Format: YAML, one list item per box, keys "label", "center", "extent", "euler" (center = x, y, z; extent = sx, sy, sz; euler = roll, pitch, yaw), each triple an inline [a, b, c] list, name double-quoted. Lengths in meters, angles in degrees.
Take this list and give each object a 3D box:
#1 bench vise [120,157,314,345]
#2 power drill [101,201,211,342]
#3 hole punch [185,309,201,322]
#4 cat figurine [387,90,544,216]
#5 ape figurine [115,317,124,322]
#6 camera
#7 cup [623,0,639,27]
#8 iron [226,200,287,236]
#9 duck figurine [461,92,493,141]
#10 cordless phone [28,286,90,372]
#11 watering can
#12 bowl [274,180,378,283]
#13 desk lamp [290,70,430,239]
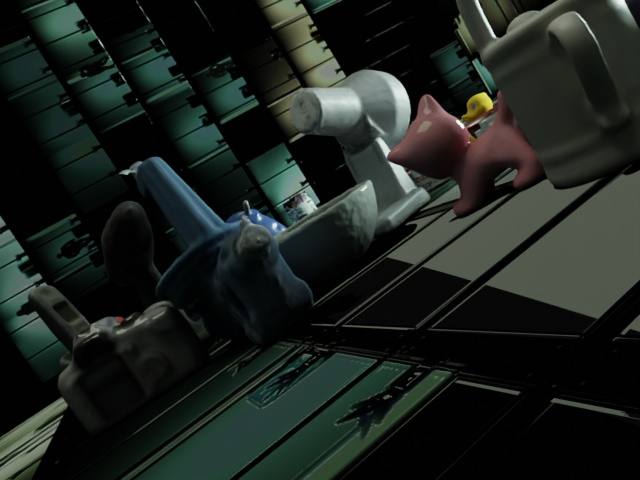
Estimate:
- label: "bench vise"
  center: [-0.103, -0.005, 0.570]
  extent: [0.207, 0.220, 0.122]
  euler: [-28, 7, 42]
- label: "power drill"
  center: [-0.232, 0.060, 0.800]
  extent: [0.076, 0.208, 0.229]
  euler: [-35, 6, -30]
- label: "hole punch"
  center: [-0.231, 0.110, 0.995]
  extent: [0.109, 0.091, 0.101]
  euler: [-36, 6, -37]
- label: "cat figurine"
  center: [0.133, -0.090, 0.538]
  extent: [0.127, 0.118, 0.067]
  euler: [-28, 6, 38]
- label: "ape figurine"
  center: [-0.317, 0.168, 0.951]
  extent: [0.078, 0.092, 0.076]
  euler: [-36, 6, -38]
- label: "camera"
  center: [-0.210, 0.125, 0.646]
  extent: [0.143, 0.101, 0.136]
  euler: [-33, 5, -9]
- label: "cup"
  center: [0.316, -0.184, 0.469]
  extent: [0.118, 0.095, 0.091]
  euler: [-36, 6, -37]
- label: "iron"
  center: [-0.135, 0.015, 1.054]
  extent: [0.119, 0.141, 0.257]
  euler: [-35, 5, -28]
- label: "duck figurine"
  center: [0.315, -0.237, 1.077]
  extent: [0.104, 0.086, 0.077]
  euler: [-32, 5, -1]
- label: "cordless phone"
  center: [-0.334, 0.134, 0.842]
  extent: [0.094, 0.185, 0.147]
  euler: [-31, 5, 6]
- label: "watering can"
  center: [0.169, -0.146, 0.423]
  extent: [0.101, 0.194, 0.173]
  euler: [-32, 5, -3]
- label: "bowl"
  center: [0.006, 0.002, 0.673]
  extent: [0.167, 0.075, 0.167]
  euler: [-32, 5, 3]
- label: "desk lamp"
  center: [0.059, -0.124, 0.786]
  extent: [0.117, 0.213, 0.204]
  euler: [-28, 6, 40]
